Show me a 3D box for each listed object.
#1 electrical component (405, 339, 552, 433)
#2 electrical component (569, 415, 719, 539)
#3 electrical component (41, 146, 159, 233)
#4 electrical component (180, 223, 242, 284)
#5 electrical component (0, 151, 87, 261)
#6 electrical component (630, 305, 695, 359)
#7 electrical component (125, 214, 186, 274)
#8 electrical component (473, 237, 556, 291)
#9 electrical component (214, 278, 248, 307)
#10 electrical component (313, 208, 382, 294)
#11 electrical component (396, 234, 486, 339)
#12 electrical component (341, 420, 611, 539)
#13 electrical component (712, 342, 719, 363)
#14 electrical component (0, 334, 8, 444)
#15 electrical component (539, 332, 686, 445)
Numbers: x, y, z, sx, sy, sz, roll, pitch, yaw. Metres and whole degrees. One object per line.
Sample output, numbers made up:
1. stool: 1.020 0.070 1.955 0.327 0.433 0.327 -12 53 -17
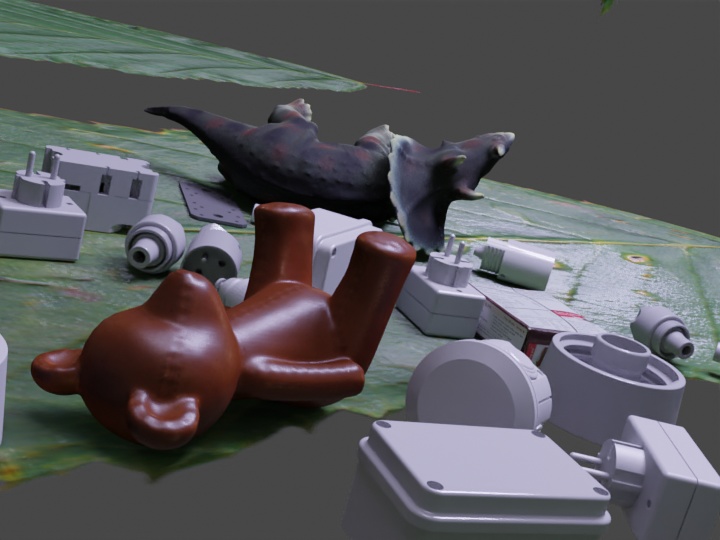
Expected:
1. electrical component: 0.072 0.080 0.642 0.080 0.080 0.051 22 12 24
2. electrical component: 0.162 0.122 0.637 0.076 0.047 0.083 14 15 -5
3. electrical component: -0.226 -0.067 0.922 0.089 0.055 0.050 7 17 -28
4. electrical component: -0.115 -0.009 0.845 0.043 0.043 0.081 14 15 -6
5. electrical component: -0.244 -0.052 0.809 0.066 0.076 0.047 4 18 -35
6. electrical component: 0.279 0.060 0.979 0.043 0.043 0.062 8 18 -24
7. electrical component: -0.161 -0.018 0.832 0.043 0.043 0.062 16 16 2
8. electrical component: 0.157 -0.009 1.107 0.081 0.043 0.043 17 15 7
9. electrical component: -0.076 0.025 0.766 0.040 0.040 0.078 -1 22 -46
10. electrical component: -0.033 0.000 0.828 0.057 0.078 0.113 18 15 19
11. electrical component: 0.071 0.009 0.897 0.047 0.076 0.066 8 17 -25
12. electrical component: 0.057 0.118 0.532 0.113 0.057 0.078 8 17 -26
13. electrical component: 0.350 0.083 0.967 0.062 0.043 0.043 19 16 18
14. electrical component: -0.221 0.047 0.509 0.108 0.060 0.108 14 15 -4
15. electrical component: 0.182 0.080 0.781 0.108 0.060 0.108 14 15 -4
